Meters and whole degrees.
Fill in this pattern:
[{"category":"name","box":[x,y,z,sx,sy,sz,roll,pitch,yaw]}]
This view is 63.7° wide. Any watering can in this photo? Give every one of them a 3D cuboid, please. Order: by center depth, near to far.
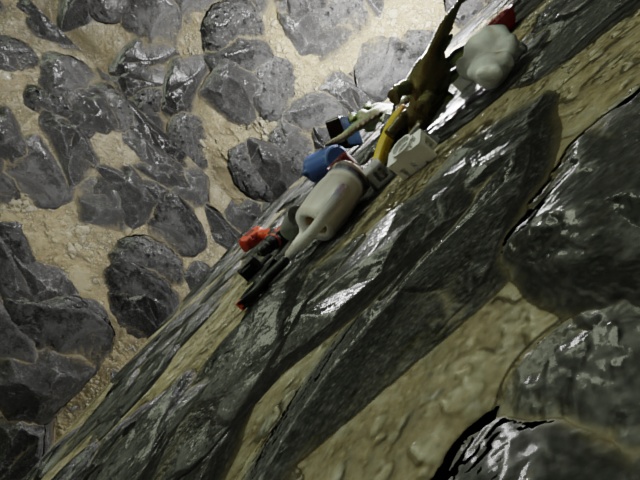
[{"category":"watering can","box":[0.004,-0.061,1.203,0.227,0.104,0.343,-53,4,-19]}]

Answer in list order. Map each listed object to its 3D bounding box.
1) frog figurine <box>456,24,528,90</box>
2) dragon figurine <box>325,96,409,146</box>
[{"category":"frog figurine","box":[0.344,-0.375,1.070,0.136,0.121,0.162,-8,21,43]},{"category":"dragon figurine","box":[0.221,-0.485,2.037,0.414,0.121,0.243,-38,16,-15]}]
